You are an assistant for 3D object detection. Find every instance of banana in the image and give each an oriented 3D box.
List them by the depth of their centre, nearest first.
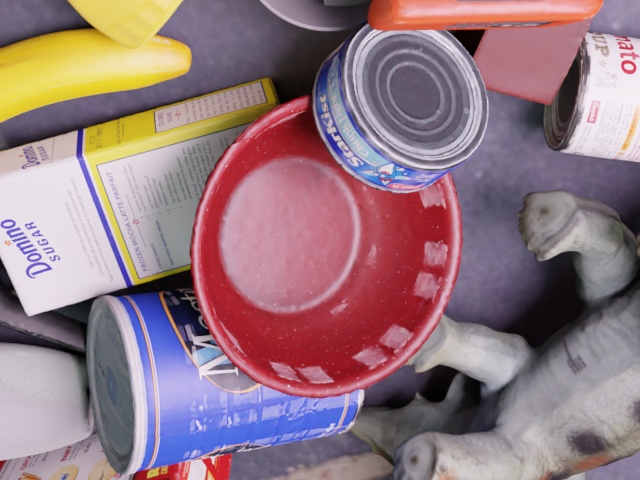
[{"bbox_3d":[-0.170,-0.080,0.605,0.198,0.037,0.069,-24,149,18],"label":"banana"}]

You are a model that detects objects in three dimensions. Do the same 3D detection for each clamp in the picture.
[{"bbox_3d":[-0.212,0.041,0.654,0.120,0.039,0.171,-30,91,-24],"label":"clamp"}]

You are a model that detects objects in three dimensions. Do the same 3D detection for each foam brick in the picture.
[{"bbox_3d":[0.110,-0.121,0.564,0.053,0.051,0.078,15,123,-11],"label":"foam brick"}]

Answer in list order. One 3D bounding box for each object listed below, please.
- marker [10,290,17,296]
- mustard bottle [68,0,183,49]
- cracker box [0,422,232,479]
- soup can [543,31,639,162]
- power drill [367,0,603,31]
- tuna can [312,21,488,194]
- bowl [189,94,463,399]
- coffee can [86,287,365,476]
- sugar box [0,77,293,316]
[{"bbox_3d":[-0.147,0.023,0.680,0.121,0.020,0.020,-20,121,13],"label":"marker"},{"bbox_3d":[-0.140,-0.185,0.519,0.191,0.058,0.096,35,116,-20],"label":"mustard bottle"},{"bbox_3d":[-0.169,0.196,0.709,0.214,0.164,0.072,-21,119,13],"label":"cracker box"},{"bbox_3d":[0.181,-0.075,0.584,0.102,0.068,0.068,7,123,-4],"label":"soup can"},{"bbox_3d":[0.058,-0.189,0.472,0.184,0.057,0.188,-1,99,-7],"label":"power drill"},{"bbox_3d":[0.041,-0.069,0.535,0.086,0.086,0.034,27,153,-17],"label":"tuna can"},{"bbox_3d":[-0.004,0.001,0.577,0.161,0.055,0.162,-4,100,-28],"label":"bowl"},{"bbox_3d":[-0.058,0.077,0.637,0.140,0.103,0.103,-6,127,-25],"label":"coffee can"},{"bbox_3d":[-0.100,-0.025,0.618,0.176,0.048,0.093,-14,122,0],"label":"sugar box"}]
